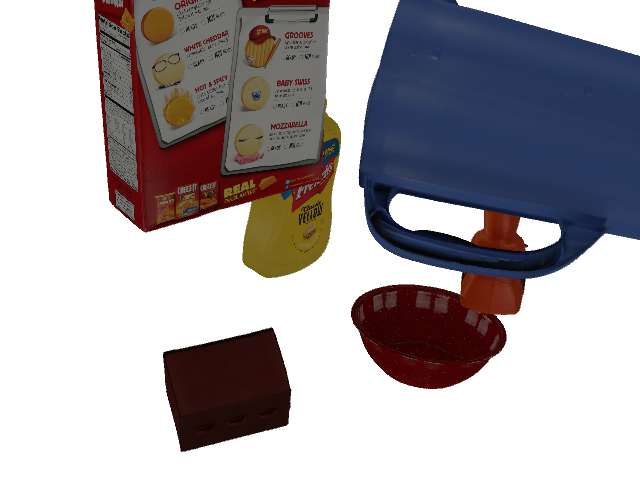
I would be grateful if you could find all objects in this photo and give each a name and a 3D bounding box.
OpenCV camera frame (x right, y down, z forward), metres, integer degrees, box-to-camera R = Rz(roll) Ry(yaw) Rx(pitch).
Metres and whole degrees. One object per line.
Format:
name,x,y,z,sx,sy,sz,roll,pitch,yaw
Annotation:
power drill,0.155,-0.034,0.896,0.057,0.188,0.184,10,31,10
bowl,0.108,0.106,1.109,0.162,0.055,0.162,6,25,-3
cracker box,-0.077,-0.131,0.779,0.163,0.214,0.072,-18,34,-32
pitcher,0.148,-0.061,0.689,0.243,0.149,0.145,15,33,7
foam brick,-0.063,0.101,0.721,0.078,0.051,0.053,-12,-36,-14
mustard bottle,-0.023,-0.063,0.978,0.058,0.192,0.096,32,41,32
